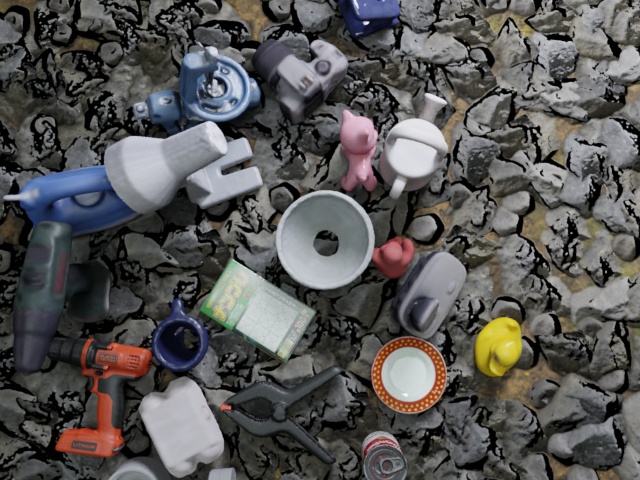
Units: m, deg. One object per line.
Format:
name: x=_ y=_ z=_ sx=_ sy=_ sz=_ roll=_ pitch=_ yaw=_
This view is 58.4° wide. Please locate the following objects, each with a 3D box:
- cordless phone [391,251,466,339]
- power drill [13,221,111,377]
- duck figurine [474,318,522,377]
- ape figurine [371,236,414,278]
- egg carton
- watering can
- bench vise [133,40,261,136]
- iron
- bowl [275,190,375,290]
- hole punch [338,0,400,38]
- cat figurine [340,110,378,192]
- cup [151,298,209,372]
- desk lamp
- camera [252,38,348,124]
cordless phone: x=0.184 y=0.087 z=0.918 sx=0.094 sy=0.185 sz=0.148 roll=29 pitch=86 yaw=4
power drill: x=-0.413 y=0.090 z=0.917 sx=0.075 sy=0.208 sz=0.230 roll=0 pitch=84 yaw=2
duck figurine: x=0.306 y=0.181 z=0.956 sx=0.077 sy=0.086 sz=0.105 roll=25 pitch=85 yaw=4
ape figurine: x=0.123 y=0.026 z=0.972 sx=0.078 sy=0.092 sz=0.076 roll=3 pitch=84 yaw=2
egg carton: x=-0.230 y=0.313 z=0.961 sx=0.107 sy=0.069 sz=0.150 roll=-29 pitch=84 yaw=-2
watering can: x=0.154 y=-0.154 z=0.938 sx=0.101 sy=0.194 sz=0.173 roll=1 pitch=84 yaw=2
bench vise: x=-0.206 y=-0.237 z=0.940 sx=0.207 sy=0.220 sz=0.121 roll=-34 pitch=84 yaw=-2
iron: x=-0.384 y=-0.084 z=0.968 sx=0.258 sy=0.141 sz=0.119 roll=-14 pitch=84 yaw=0
bowl: x=0.009 y=0.004 z=0.985 sx=0.167 sy=0.075 sz=0.167 roll=0 pitch=84 yaw=1
hole punch: x=0.088 y=-0.435 z=1.019 sx=0.101 sy=0.091 sz=0.109 roll=-20 pitch=84 yaw=-1
cat figurine: x=0.067 y=-0.154 z=0.978 sx=0.067 sy=0.118 sz=0.128 roll=-4 pitch=84 yaw=1
cup: x=-0.227 y=0.158 z=0.964 sx=0.091 sy=0.095 sz=0.118 roll=-7 pitch=84 yaw=1
desk lamp: x=-0.215 y=-0.121 z=0.932 sx=0.203 sy=0.213 sz=0.118 roll=-21 pitch=84 yaw=-1
camera: x=-0.042 y=-0.302 z=1.004 sx=0.137 sy=0.101 sz=0.143 roll=44 pitch=87 yaw=5
